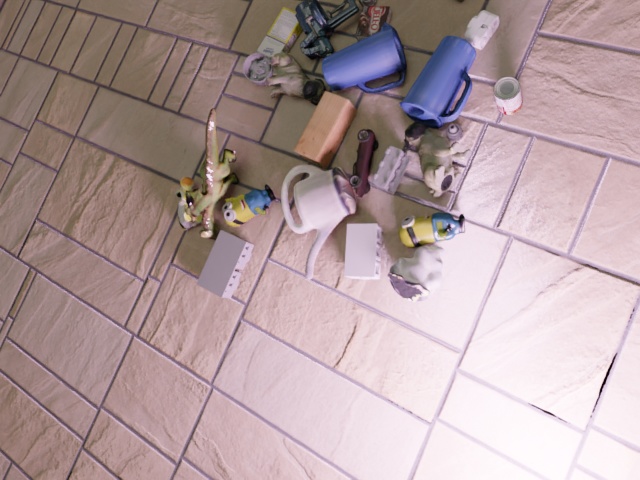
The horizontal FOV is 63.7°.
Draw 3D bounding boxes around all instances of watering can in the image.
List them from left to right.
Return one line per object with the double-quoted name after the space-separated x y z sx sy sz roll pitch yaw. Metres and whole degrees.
0.005 -0.076 1.510 0.223 0.103 0.353 -21 70 16 "watering can"

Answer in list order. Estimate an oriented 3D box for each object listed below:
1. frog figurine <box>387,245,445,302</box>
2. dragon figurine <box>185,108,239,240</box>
0.266 0.081 1.385 0.138 0.120 0.162 14 48 32 "frog figurine"
-0.347 -0.171 1.578 0.122 0.400 0.249 5 41 8 "dragon figurine"
